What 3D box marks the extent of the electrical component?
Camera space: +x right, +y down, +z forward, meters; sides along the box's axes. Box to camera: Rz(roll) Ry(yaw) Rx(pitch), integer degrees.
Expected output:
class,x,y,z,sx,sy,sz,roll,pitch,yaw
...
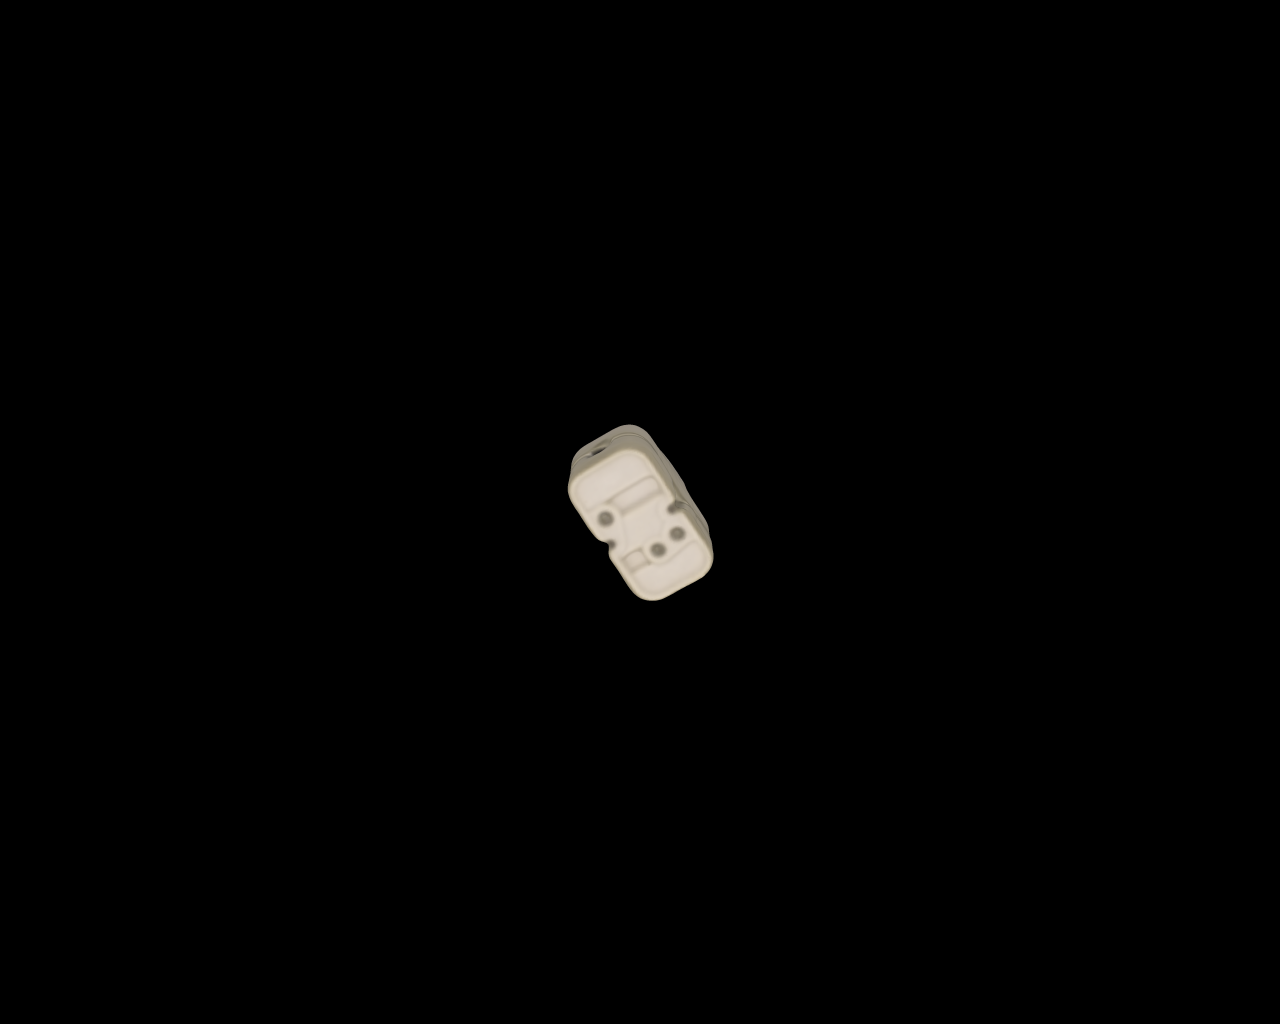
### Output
class,x,y,z,sx,sy,sz,roll,pitch,yaw
electrical component,0.001,-0.003,0.650,0.053,0.095,0.059,-30,20,12
